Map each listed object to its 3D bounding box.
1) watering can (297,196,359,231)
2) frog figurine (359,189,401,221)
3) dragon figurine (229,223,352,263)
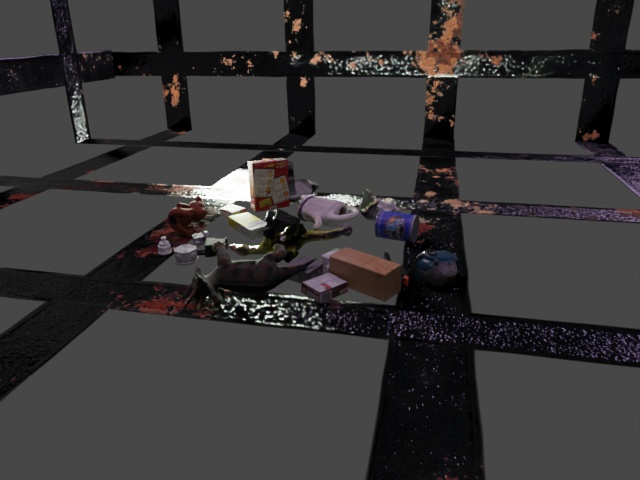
[{"bbox_3d":[0.006,-0.101,2.013,0.225,0.103,0.351,13,19,31],"label":"watering can"},{"bbox_3d":[0.246,-0.123,2.119,0.158,0.123,0.138,29,-5,-31],"label":"frog figurine"},{"bbox_3d":[-0.106,0.001,1.751,0.411,0.122,0.243,-10,5,-5],"label":"dragon figurine"}]
